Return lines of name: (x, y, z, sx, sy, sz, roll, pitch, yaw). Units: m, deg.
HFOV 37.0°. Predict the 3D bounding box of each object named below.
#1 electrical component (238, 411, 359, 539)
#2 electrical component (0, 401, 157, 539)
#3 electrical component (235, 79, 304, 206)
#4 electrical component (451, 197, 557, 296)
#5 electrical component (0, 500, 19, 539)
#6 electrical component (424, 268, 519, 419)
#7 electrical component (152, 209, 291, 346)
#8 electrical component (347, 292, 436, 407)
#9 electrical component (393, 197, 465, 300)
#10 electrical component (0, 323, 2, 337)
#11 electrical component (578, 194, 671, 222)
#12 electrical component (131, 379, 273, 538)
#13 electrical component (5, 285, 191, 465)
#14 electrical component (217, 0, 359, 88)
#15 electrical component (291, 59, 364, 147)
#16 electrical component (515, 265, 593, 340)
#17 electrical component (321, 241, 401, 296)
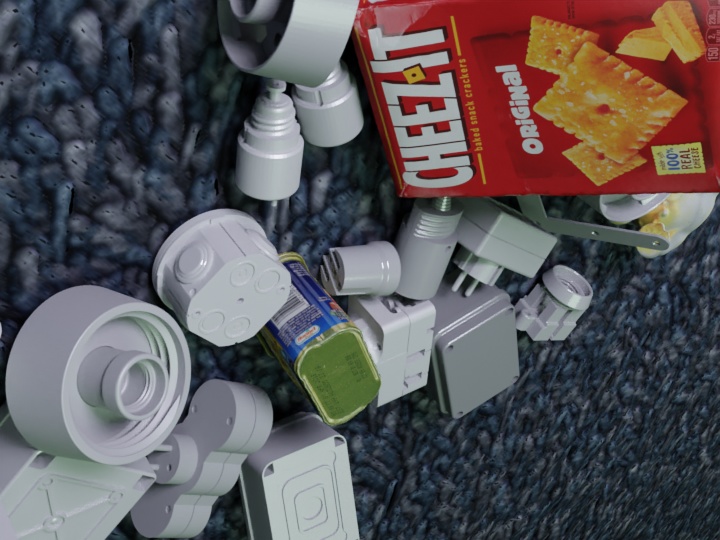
electrical component: (-0.052, 0.179, 0.858, 0.078, 0.057, 0.113, -19, 114, -28)
electrical component: (-0.213, 0.149, 0.720, 0.108, 0.056, 0.109, -49, 141, 9)
electrical component: (-0.054, -0.079, 0.652, 0.040, 0.040, 0.078, -17, 136, -29)
electrical component: (0.097, -0.013, 0.832, 0.083, 0.047, 0.075, 19, 107, -48)
electrical component: (-0.254, 0.149, 0.609, 0.089, 0.150, 0.061, -14, 133, -31)
electrical component: (0.085, 0.060, 0.890, 0.078, 0.057, 0.113, -30, 141, -15)
electrical component: (-0.089, 0.005, 0.694, 0.080, 0.051, 0.080, -23, 138, -22)
electrical component: (0.018, 0.056, 0.835, 0.056, 0.050, 0.089, -21, 138, -25)
electrical component: (0.049, -0.023, 0.791, 0.043, 0.043, 0.081, -7, 130, -36)
electrical component: (-0.234, 0.056, 0.627, 0.044, 0.044, 0.065, -11, 137, -33)
electrical component: (0.209, -0.088, 0.846, 0.099, 0.064, 0.099, -21, 139, -19)
electrical component: (-0.130, 0.138, 0.784, 0.074, 0.052, 0.138, 16, 115, -47)
electrical component: (-0.151, 0.066, 0.653, 0.108, 0.060, 0.108, -12, 106, -51)
electrical component: (-0.033, -0.146, 0.563, 0.064, 0.099, 0.099, 0, 126, -33)
electrical component: (-0.022, -0.110, 0.649, 0.040, 0.040, 0.078, -30, 140, -14)
electrical component: (0.172, 0.029, 0.945, 0.066, 0.048, 0.055, 3, 132, -42)
electrical component: (0.000, 0.000, 0.775, 0.046, 0.040, 0.040, -4, 129, -32)
